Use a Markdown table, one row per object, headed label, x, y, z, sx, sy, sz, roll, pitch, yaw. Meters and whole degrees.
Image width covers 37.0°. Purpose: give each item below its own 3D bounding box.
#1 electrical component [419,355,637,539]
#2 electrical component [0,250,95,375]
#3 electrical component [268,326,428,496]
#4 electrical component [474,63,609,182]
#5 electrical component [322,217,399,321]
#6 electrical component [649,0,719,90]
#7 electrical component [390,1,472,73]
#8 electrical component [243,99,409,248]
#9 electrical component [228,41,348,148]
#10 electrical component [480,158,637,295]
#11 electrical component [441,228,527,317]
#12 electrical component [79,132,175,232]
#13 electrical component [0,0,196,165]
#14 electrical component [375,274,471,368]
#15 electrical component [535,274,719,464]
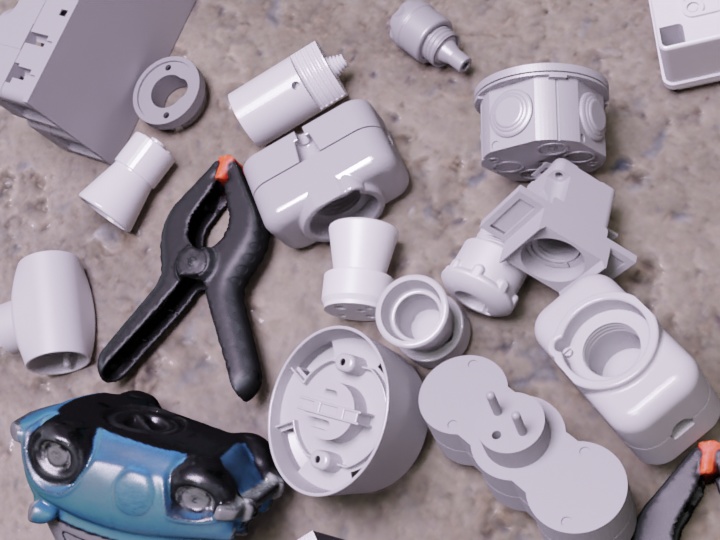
| label | x | y | z | sx | sy | sz | roll | pitch | yaw |
| --- | --- | --- | --- | --- | --- | --- | --- | --- | --- |
| electrical component | 0.084 | 0.090 | 0.575 | 0.052 | 0.073 | 0.138 | -41 | 48 | -13 |
| electrical component | -0.231 | 0.035 | 0.756 | 0.079 | 0.043 | 0.077 | -19 | 65 | 15 |
| electrical component | -0.010 | 0.084 | 0.634 | 0.099 | 0.064 | 0.099 | -10 | 71 | 30 |
| electrical component | 0.109 | -0.088 | 0.645 | 0.080 | 0.080 | 0.051 | -5 | 75 | 20 |
| electrical component | 0.000 | 0.000 | 0.675 | 0.045 | 0.045 | 0.055 | -2 | 71 | 21 |
| electrical component | 0.227 | -0.175 | 0.641 | 0.109 | 0.056 | 0.108 | -10 | 68 | 18 |
| electrical component | 0.049 | -0.152 | 0.717 | 0.035 | 0.035 | 0.061 | -47 | 64 | 1 |
| electrical component | -0.020 | -0.058 | 0.699 | 0.095 | 0.054 | 0.059 | -28 | 63 | 10 |
| electrical component | -0.045 | -0.123 | 0.739 | 0.081 | 0.043 | 0.043 | -30 | 63 | 9 |
| electrical component | 0.117 | -0.026 | 0.623 | 0.081 | 0.042 | 0.063 | 30 | 52 | -12 |
| electrical component | 0.082 | -0.006 | 0.646 | 0.048 | 0.048 | 0.062 | 22 | 71 | 27 |
| electrical component | -0.163 | -0.065 | 0.768 | 0.044 | 0.044 | 0.065 | 31 | 80 | 28 |
| electrical component | -0.191 | -0.186 | 0.786 | 0.060 | 0.105 | 0.186 | 18 | 79 | 27 |
| electrical component | 0.039 | 0.032 | 0.642 | 0.045 | 0.055 | 0.045 | -7 | 69 | 19 |
| electrical component | 0.141 | 0.050 | 0.579 | 0.054 | 0.059 | 0.095 | -41 | 46 | 4 |
